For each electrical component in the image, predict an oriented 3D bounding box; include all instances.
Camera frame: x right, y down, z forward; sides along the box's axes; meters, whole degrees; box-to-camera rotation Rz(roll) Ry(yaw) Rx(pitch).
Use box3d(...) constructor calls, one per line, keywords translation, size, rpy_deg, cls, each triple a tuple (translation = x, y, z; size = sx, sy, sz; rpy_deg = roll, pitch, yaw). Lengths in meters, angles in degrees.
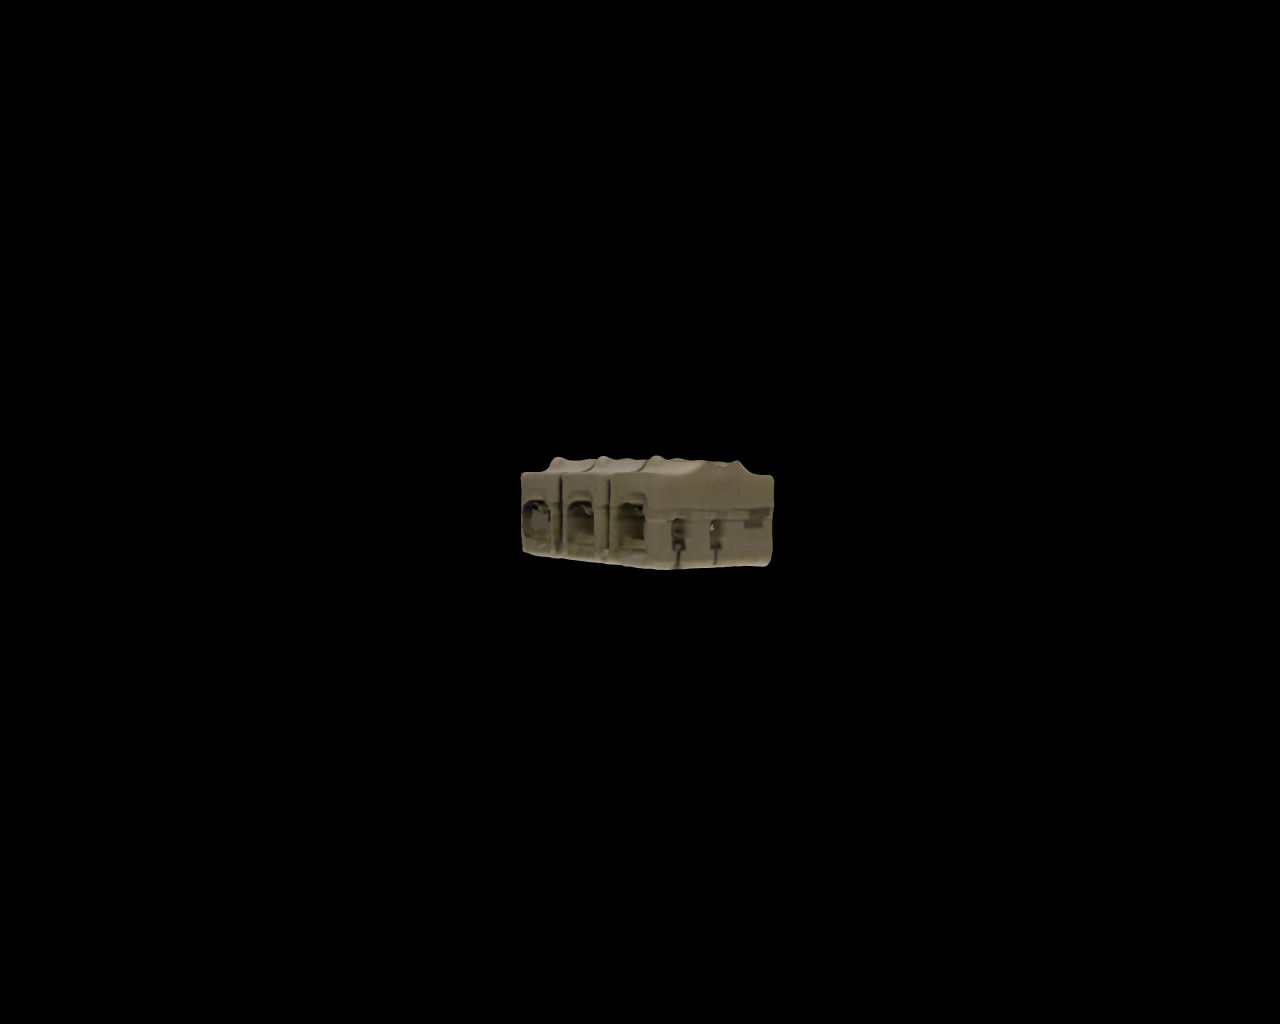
box3d(translation=(0.001, -0.003, 0.650), size=(0.089, 0.061, 0.150), rpy_deg=(-2, 3, -36), cls="electrical component")
